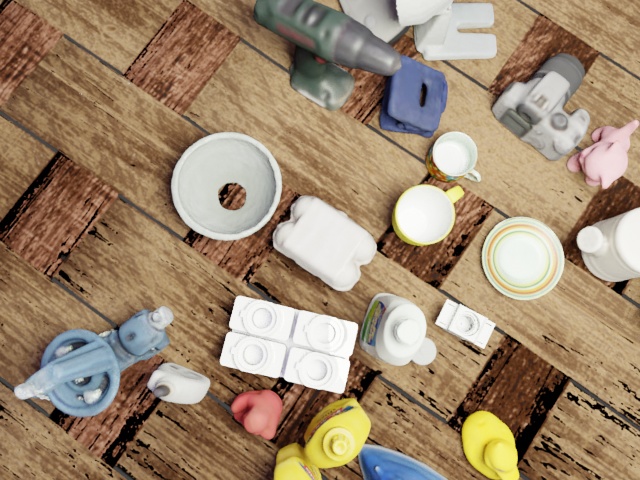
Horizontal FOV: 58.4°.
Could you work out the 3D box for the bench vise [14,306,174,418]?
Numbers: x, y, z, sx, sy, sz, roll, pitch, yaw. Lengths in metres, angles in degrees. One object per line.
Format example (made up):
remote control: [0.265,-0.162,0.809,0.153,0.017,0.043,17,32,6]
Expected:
bench vise: [-0.309,0.152,0.777,0.121,0.219,0.207,36,82,5]

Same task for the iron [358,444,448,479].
iron: [0.151,0.390,0.791,0.258,0.141,0.119,42,83,5]

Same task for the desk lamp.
desk lamp: [0.195,-0.372,0.875,0.203,0.213,0.118,-2,81,-2]

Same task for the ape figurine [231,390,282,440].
ape figurine: [-0.091,0.256,0.831,0.076,0.092,0.078,-29,83,-5]

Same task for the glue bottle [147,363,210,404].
glue bottle: [-0.204,0.203,0.795,0.078,0.173,0.037,24,81,3]

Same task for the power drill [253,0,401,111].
power drill: [0.010,-0.277,0.858,0.229,0.208,0.076,31,82,4]

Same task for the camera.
camera: [0.375,-0.224,0.913,0.143,0.101,0.137,40,82,5]

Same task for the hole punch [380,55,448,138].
hole punch: [0.153,-0.229,0.914,0.101,0.091,0.109,9,81,0]

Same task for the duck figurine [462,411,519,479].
duck figurine: [0.255,0.305,0.835,0.077,0.086,0.104,-24,82,-5]

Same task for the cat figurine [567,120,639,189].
cat figurine: [0.450,-0.135,0.893,0.067,0.118,0.128,41,82,5]

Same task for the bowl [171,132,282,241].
bowl: [-0.140,-0.078,0.891,0.167,0.074,0.167,0,81,-1]

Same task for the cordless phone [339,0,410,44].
cordless phone: [0.092,-0.400,0.891,0.094,0.185,0.147,-27,83,-5]

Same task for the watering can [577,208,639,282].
watering can: [0.464,0.005,0.833,0.173,0.194,0.101,-21,82,-4]

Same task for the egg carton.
egg carton: [0.008,0.003,0.884,0.150,0.069,0.107,33,82,4]
